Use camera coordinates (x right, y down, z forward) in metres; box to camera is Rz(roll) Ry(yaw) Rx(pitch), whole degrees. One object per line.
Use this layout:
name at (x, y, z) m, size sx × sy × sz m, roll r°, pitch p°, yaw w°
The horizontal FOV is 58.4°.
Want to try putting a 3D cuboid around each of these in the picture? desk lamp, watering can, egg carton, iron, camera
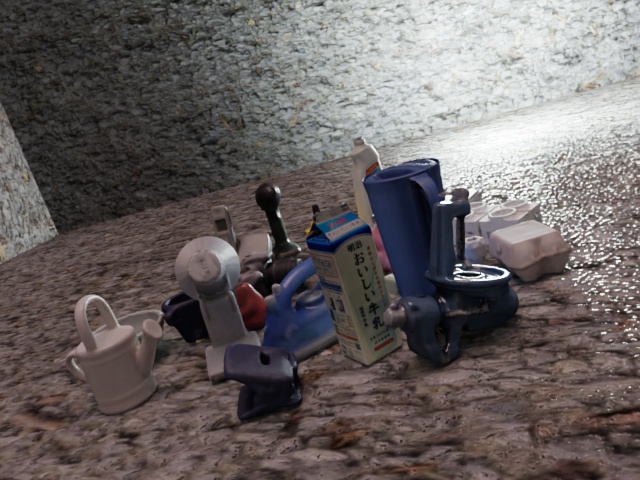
desk lamp at (-0.179, 0.104, 1.006) m, size 0.118 × 0.214 × 0.203 m, roll -20°, pitch 15°, yaw -10°
watering can at (-0.345, 0.179, 0.956) m, size 0.173 × 0.194 × 0.100 m, roll -20°, pitch 15°, yaw -11°
egg carton at (0.362, 0.017, 1.007) m, size 0.107 × 0.069 × 0.150 m, roll -18°, pitch 15°, yaw -2°
iron at (-0.021, 0.103, 0.976) m, size 0.118 × 0.141 × 0.259 m, roll -1°, pitch 22°, yaw 46°
camera at (-0.109, 0.079, 1.242) m, size 0.136 × 0.101 × 0.143 m, roll -12°, pitch 16°, yaw 17°

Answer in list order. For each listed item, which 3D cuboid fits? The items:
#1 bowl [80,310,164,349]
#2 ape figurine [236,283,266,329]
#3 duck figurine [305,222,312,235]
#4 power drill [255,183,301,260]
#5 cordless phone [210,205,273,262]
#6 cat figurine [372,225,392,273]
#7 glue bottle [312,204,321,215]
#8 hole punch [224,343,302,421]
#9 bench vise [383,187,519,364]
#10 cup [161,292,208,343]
bowl at (-0.378, 0.206, 1.128) m, size 0.167 × 0.075 × 0.167 m, roll -16°, pitch 15°, yaw 5°
ape figurine at (-0.136, 0.126, 1.117) m, size 0.076 × 0.092 × 0.078 m, roll -7°, pitch 18°, yaw 32°
duck figurine at (0.010, -0.018, 1.494) m, size 0.104 × 0.086 × 0.077 m, roll -20°, pitch 15°, yaw -9°
power drill at (-0.119, -0.058, 1.541) m, size 0.076 × 0.208 × 0.229 m, roll -20°, pitch 15°, yaw -9°
cordless phone at (-0.211, -0.009, 1.509) m, size 0.147 × 0.185 × 0.094 m, roll -13°, pitch 15°, yaw 14°
cat figurine at (0.121, 0.018, 1.176) m, size 0.128 × 0.118 × 0.067 m, roll -27°, pitch 18°, yaw -34°
glue bottle at (0.011, 0.004, 1.237) m, size 0.078 × 0.173 × 0.037 m, roll -11°, pitch 16°, yaw 20°
hole punch at (-0.082, 0.190, 0.828) m, size 0.101 × 0.091 × 0.108 m, roll -18°, pitch 15°, yaw -2°
bench vise at (0.181, 0.049, 0.795) m, size 0.208 × 0.220 × 0.121 m, roll -29°, pitch 19°, yaw -38°
cup at (-0.260, 0.160, 1.128) m, size 0.091 × 0.095 × 0.118 m, roll -12°, pitch 16°, yaw 19°
